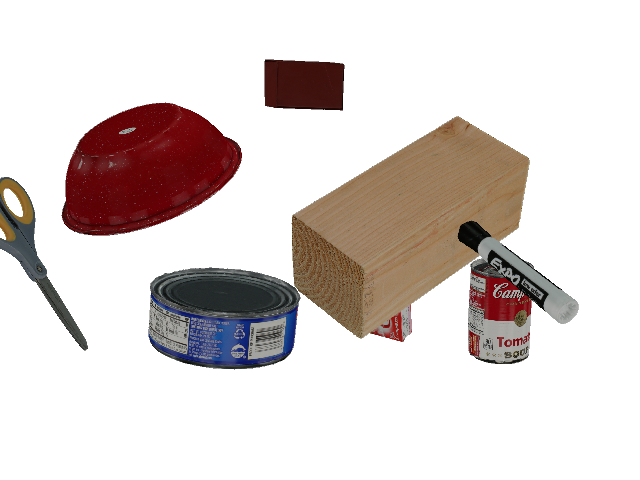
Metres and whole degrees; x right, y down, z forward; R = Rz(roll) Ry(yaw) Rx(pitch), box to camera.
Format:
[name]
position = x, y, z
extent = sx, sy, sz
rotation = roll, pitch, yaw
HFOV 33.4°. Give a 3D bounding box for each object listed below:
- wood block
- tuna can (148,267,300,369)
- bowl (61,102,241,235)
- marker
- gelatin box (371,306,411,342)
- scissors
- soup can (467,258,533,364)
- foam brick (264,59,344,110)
[wood block]
position = 0.081, -0.015, 0.952
extent = 0.205, 0.090, 0.091
rotation = -32, 51, -29
[tuna can]
position = -0.056, 0.044, 0.613
extent = 0.086, 0.034, 0.086
rotation = 5, 14, -2
[bowl]
position = -0.150, -0.070, 0.891
extent = 0.162, 0.055, 0.162
rotation = -15, 29, 8
[marker]
position = 0.137, 0.019, 0.758
extent = 0.020, 0.020, 0.121
rotation = 0, 29, -33
[gelatin box]
position = 0.075, 0.077, 1.341
extent = 0.073, 0.089, 0.030
rotation = 12, 31, 32
[scissors]
position = -0.292, 0.015, 1.106
extent = 0.016, 0.201, 0.096
rotation = -26, 25, 26
[soup can]
position = 0.196, 0.076, 1.166
extent = 0.068, 0.102, 0.068
rotation = 0, 15, 0
[foam brick]
position = -0.018, -0.169, 1.163
extent = 0.078, 0.051, 0.053
rotation = 0, 11, -17
